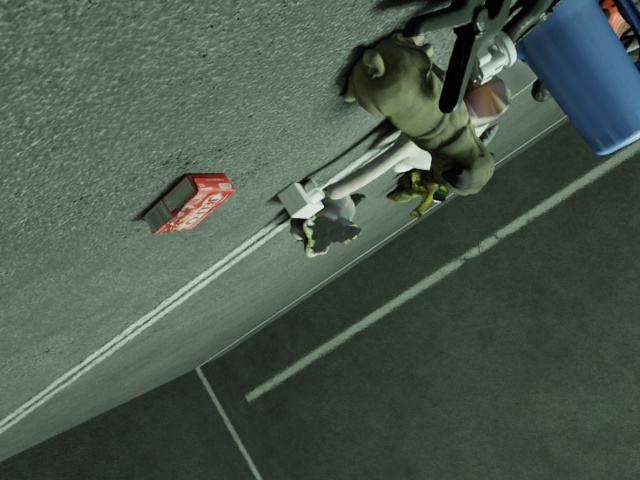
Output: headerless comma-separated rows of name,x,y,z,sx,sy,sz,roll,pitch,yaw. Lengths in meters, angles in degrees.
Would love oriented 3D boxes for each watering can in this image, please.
watering can,0.179,-0.174,0.865,0.351,0.105,0.220,-28,168,-30

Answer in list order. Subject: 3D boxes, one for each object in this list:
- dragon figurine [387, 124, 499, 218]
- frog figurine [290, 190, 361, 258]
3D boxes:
dragon figurine,0.326,-0.201,1.374,0.404,0.122,0.247,-37,-173,36
frog figurine,0.003,-0.051,1.021,0.136,0.121,0.162,-45,-157,15
